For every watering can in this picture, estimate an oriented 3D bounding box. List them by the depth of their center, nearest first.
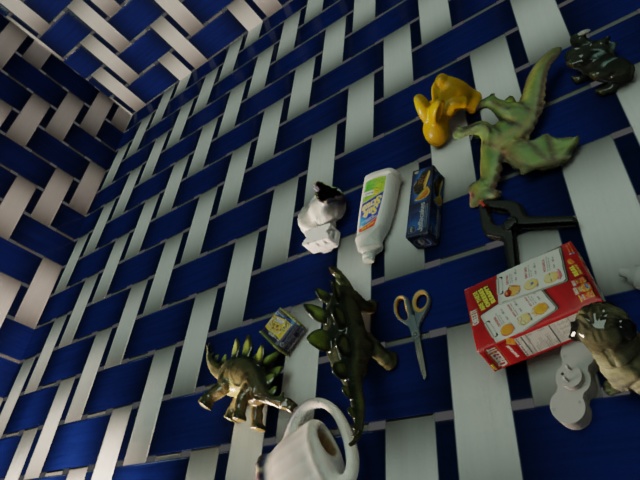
[{"bbox_3d":[-0.011,0.470,0.970,0.223,0.102,0.355,-40,37,13],"label":"watering can"}]

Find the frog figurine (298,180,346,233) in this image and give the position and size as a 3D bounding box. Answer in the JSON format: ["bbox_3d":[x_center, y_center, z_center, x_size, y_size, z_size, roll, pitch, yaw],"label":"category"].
[{"bbox_3d":[0.004,-0.073,1.450,0.140,0.123,0.156,56,138,43],"label":"frog figurine"}]

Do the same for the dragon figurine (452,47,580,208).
[{"bbox_3d":[0.461,-0.240,1.145,0.408,0.121,0.247,-46,52,8],"label":"dragon figurine"}]
